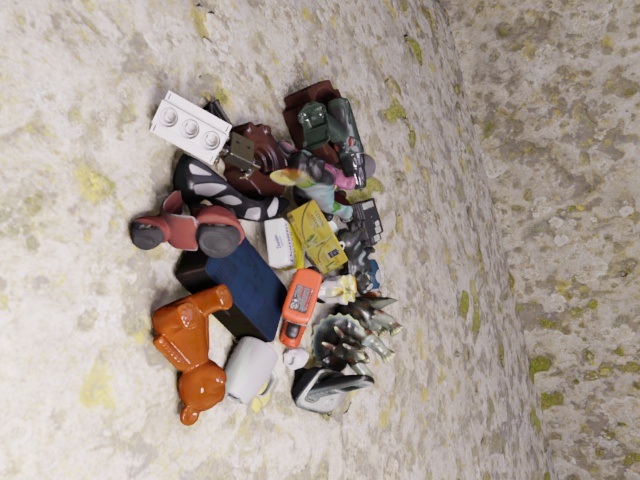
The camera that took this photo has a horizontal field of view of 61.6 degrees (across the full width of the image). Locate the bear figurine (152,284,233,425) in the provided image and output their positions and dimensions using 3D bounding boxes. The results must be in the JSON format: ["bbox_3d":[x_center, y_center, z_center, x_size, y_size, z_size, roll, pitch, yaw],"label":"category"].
[{"bbox_3d":[-0.192,0.187,0.864,0.120,0.132,0.195,-22,91,-54],"label":"bear figurine"}]

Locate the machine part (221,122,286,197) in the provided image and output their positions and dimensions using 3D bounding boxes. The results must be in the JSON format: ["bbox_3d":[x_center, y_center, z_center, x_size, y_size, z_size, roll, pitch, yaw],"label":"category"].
[{"bbox_3d":[-0.135,-0.163,1.150,0.179,0.056,0.179,25,60,-53],"label":"machine part"}]

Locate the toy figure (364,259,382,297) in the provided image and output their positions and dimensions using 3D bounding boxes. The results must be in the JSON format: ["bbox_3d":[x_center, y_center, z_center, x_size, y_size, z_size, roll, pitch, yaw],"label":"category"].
[{"bbox_3d":[0.142,0.131,1.481,0.064,0.058,0.154,-4,84,-37],"label":"toy figure"}]

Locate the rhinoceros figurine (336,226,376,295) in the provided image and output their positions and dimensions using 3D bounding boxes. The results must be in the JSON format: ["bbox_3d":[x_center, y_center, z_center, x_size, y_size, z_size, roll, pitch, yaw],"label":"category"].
[{"bbox_3d":[0.096,0.054,1.396,0.112,0.073,0.190,-60,137,-49],"label":"rhinoceros figurine"}]

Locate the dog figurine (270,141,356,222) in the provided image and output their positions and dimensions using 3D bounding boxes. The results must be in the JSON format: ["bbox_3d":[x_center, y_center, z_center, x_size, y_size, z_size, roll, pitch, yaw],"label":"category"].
[{"bbox_3d":[-0.033,-0.126,1.158,0.219,0.192,0.108,26,70,-40],"label":"dog figurine"}]

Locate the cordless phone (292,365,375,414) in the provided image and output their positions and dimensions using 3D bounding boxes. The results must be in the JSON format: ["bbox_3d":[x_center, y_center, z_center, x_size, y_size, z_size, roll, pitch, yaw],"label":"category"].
[{"bbox_3d":[0.047,0.310,1.139,0.146,0.184,0.089,35,46,-47],"label":"cordless phone"}]

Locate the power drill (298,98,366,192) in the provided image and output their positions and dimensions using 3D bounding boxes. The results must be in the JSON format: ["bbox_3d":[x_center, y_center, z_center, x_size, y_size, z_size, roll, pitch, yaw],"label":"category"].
[{"bbox_3d":[0.041,-0.235,1.272,0.207,0.086,0.232,0,77,-54],"label":"power drill"}]

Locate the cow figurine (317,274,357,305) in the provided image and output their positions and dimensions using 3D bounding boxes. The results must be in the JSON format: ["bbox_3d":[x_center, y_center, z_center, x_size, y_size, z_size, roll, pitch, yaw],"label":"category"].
[{"bbox_3d":[0.034,0.119,1.292,0.167,0.098,0.068,2,81,-74],"label":"cow figurine"}]

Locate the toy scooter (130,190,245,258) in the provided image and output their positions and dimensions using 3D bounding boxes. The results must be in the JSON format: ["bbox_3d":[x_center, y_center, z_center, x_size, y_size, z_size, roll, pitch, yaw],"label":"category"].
[{"bbox_3d":[-0.216,-0.034,0.901,0.135,0.184,0.075,-95,-171,-55],"label":"toy scooter"}]

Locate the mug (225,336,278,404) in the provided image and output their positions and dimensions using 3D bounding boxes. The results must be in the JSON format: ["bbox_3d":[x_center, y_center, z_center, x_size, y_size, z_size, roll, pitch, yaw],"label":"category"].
[{"bbox_3d":[-0.131,0.250,0.989,0.107,0.081,0.109,-58,132,-35],"label":"mug"}]

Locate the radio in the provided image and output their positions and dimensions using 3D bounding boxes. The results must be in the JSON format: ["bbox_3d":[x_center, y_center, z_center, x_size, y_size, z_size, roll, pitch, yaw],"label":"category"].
[{"bbox_3d":[-0.154,0.082,1.001,0.229,0.073,0.131,57,36,-38],"label":"radio"}]

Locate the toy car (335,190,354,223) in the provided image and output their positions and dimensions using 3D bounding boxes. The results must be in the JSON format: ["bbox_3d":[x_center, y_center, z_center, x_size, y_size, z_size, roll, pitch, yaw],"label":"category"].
[{"bbox_3d":[0.022,-0.105,1.379,0.202,0.053,0.089,27,37,-53],"label":"toy car"}]

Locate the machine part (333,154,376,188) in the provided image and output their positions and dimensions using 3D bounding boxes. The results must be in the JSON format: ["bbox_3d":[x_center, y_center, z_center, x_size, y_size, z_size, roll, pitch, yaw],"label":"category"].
[{"bbox_3d":[0.092,-0.195,1.497,0.243,0.079,0.079,-27,102,-59],"label":"machine part"}]

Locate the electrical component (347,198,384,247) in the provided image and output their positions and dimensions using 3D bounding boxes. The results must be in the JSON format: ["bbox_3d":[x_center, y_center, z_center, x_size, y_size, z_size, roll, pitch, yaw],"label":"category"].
[{"bbox_3d":[0.126,-0.045,1.517,0.115,0.058,0.134,-19,95,-56],"label":"electrical component"}]

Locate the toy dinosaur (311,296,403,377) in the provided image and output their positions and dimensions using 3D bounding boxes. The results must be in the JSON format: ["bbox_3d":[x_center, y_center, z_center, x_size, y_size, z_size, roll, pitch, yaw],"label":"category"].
[{"bbox_3d":[0.093,0.207,1.316,0.192,0.131,0.405,43,25,-7],"label":"toy dinosaur"}]

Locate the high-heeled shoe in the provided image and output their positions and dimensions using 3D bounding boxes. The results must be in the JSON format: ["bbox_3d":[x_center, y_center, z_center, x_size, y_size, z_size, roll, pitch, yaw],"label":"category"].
[{"bbox_3d":[-0.163,-0.104,1.027,0.249,0.086,0.145,-17,114,-40],"label":"high-heeled shoe"}]

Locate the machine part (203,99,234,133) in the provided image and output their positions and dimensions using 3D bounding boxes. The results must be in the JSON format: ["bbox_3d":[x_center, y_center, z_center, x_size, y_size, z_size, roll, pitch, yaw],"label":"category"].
[{"bbox_3d":[-0.218,-0.222,1.057,0.084,0.039,0.139,67,31,-23],"label":"machine part"}]

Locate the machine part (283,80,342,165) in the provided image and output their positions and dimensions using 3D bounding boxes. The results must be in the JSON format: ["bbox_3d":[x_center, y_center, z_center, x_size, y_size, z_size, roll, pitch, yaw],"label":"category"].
[{"bbox_3d":[0.000,-0.297,1.386,0.201,0.087,0.200,-47,119,-55],"label":"machine part"}]

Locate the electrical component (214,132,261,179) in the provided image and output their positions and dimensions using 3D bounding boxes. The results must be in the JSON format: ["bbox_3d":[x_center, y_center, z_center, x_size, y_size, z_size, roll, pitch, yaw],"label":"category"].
[{"bbox_3d":[-0.164,-0.163,1.039,0.102,0.045,0.078,18,49,-34],"label":"electrical component"}]

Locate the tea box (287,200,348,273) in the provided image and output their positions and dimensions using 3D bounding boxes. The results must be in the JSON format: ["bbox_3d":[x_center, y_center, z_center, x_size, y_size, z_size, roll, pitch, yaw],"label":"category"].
[{"bbox_3d":[-0.002,-0.003,1.151,0.098,0.068,0.169,62,3,22],"label":"tea box"}]
